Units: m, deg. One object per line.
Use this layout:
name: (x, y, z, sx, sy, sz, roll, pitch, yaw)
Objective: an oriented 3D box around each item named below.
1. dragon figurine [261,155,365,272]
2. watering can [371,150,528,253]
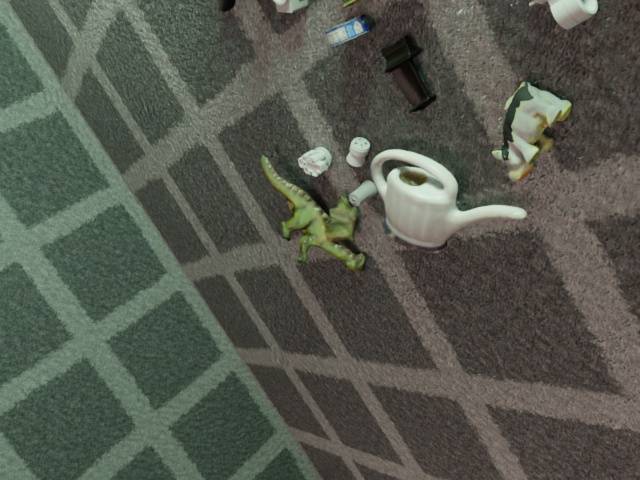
dragon figurine: (0.004, -0.071, 1.405, 0.241, 0.124, 0.405, -13, 113, 37)
watering can: (0.243, -0.059, 1.072, 0.351, 0.105, 0.219, 32, 144, 30)
